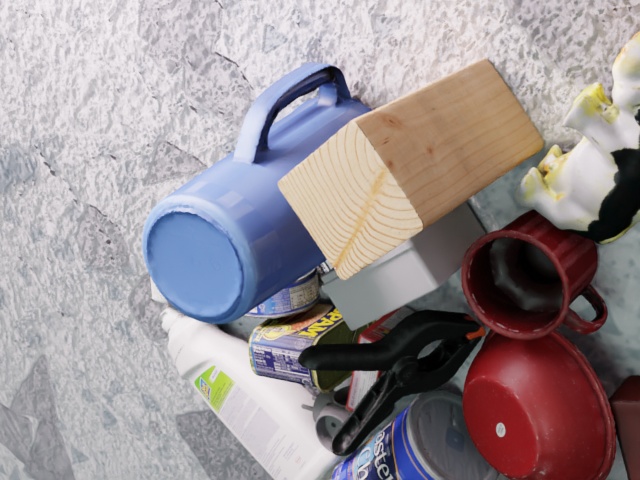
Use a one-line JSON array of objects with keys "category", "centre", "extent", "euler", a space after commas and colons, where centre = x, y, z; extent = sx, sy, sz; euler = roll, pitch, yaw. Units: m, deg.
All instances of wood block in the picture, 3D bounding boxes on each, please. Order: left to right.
[{"category": "wood block", "centre": [0.077, -0.060, 0.820], "extent": [0.091, 0.205, 0.090], "euler": [-35, 87, 40]}]

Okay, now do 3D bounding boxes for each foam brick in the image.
[{"category": "foam brick", "centre": [0.276, 0.154, 0.869], "extent": [0.051, 0.052, 0.078], "euler": [-9, 105, 39]}]

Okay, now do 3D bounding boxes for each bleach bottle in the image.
[{"category": "bleach bottle", "centre": [-0.075, 0.156, 1.125], "extent": [0.251, 0.067, 0.103], "euler": [44, 128, 16]}]

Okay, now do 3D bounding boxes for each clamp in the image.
[{"category": "clamp", "centre": [0.061, 0.104, 0.927], "extent": [0.039, 0.171, 0.120], "euler": [44, 166, 48]}]

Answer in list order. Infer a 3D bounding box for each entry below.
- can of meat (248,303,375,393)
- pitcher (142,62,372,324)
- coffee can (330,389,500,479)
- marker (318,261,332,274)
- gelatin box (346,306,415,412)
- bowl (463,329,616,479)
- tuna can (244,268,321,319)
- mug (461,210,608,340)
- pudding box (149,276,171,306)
[{"category": "can of meat", "centre": [-0.007, 0.099, 1.023], "extent": [0.084, 0.101, 0.057], "euler": [5, 114, 37]}, {"category": "pitcher", "centre": [-0.037, -0.037, 0.889], "extent": [0.149, 0.242, 0.145], "euler": [52, 128, 1]}, {"category": "coffee can", "centre": [0.087, 0.219, 1.004], "extent": [0.103, 0.102, 0.141], "euler": [49, 130, 8]}, {"category": "marker", "centre": [-0.007, 0.001, 1.032], "extent": [0.020, 0.020, 0.121], "euler": [-35, 88, 41]}, {"category": "gelatin box", "centre": [0.061, 0.114, 0.996], "extent": [0.030, 0.073, 0.089], "euler": [24, 122, 26]}, {"category": "bowl", "centre": [0.172, 0.150, 0.908], "extent": [0.162, 0.055, 0.162], "euler": [35, 134, 45]}, {"category": "tuna can", "centre": [-0.043, 0.045, 1.035], "extent": [0.086, 0.085, 0.034], "euler": [6, 111, 35]}, {"category": "mug", "centre": [0.183, 0.030, 0.863], "extent": [0.117, 0.081, 0.093], "euler": [39, 128, 17]}, {"category": "pudding box", "centre": [-0.130, 0.030, 1.124], "extent": [0.114, 0.039, 0.090], "euler": [11, 115, 31]}]
